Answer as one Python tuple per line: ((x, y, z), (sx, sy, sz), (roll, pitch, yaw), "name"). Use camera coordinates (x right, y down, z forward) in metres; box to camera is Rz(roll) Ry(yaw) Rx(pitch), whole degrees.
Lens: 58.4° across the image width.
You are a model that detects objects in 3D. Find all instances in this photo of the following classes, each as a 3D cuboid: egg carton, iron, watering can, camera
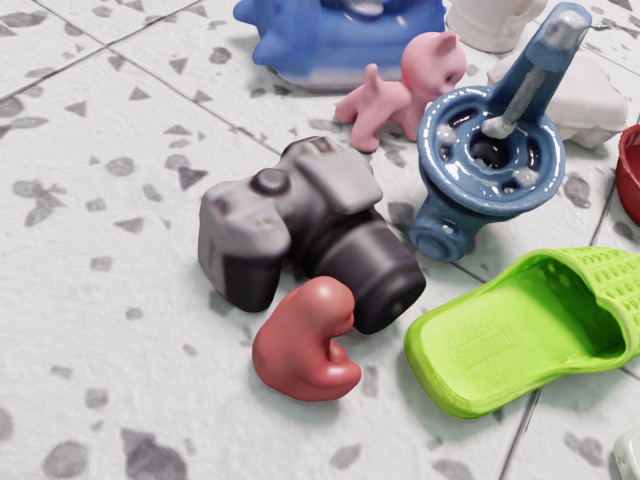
((0.262, -0.156, 0.638), (0.150, 0.069, 0.107), (1, 52, -16), "egg carton")
((0.048, -0.247, 0.599), (0.259, 0.141, 0.118), (-9, 55, -23), "iron")
((0.232, -0.344, 0.697), (0.101, 0.194, 0.172), (-24, 62, -31), "watering can")
((0.004, 0.001, 0.414), (0.143, 0.101, 0.136), (-25, 63, -31), "camera")

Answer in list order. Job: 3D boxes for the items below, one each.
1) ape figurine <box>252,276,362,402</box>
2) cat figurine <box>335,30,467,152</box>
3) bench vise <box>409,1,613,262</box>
((-0.003, 0.059, 0.372), (0.076, 0.092, 0.077), (3, 52, -14), "ape figurine")
((0.088, -0.156, 0.554), (0.128, 0.118, 0.067), (-17, 59, -27), "cat figurine")
((0.148, -0.112, 0.470), (0.121, 0.220, 0.207), (17, 50, -3), "bench vise")
